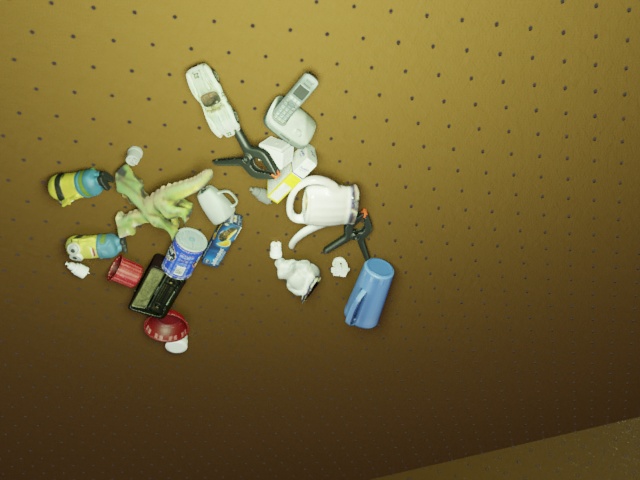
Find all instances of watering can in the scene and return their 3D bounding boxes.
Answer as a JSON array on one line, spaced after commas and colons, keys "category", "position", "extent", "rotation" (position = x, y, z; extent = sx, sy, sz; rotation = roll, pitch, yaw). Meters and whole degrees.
[{"category": "watering can", "position": [0.005, -0.081, 1.602], "extent": [0.224, 0.106, 0.339], "rotation": [0, 144, -8]}]

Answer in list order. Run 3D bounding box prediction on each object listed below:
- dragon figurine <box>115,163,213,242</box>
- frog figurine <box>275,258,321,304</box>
[{"category": "dragon figurine", "position": [-0.486, -0.128, 1.493], "extent": [0.241, 0.125, 0.403], "rotation": [31, 126, -13]}, {"category": "frog figurine", "position": [-0.082, 0.118, 1.772], "extent": [0.160, 0.125, 0.134], "rotation": [36, 136, 11]}]
